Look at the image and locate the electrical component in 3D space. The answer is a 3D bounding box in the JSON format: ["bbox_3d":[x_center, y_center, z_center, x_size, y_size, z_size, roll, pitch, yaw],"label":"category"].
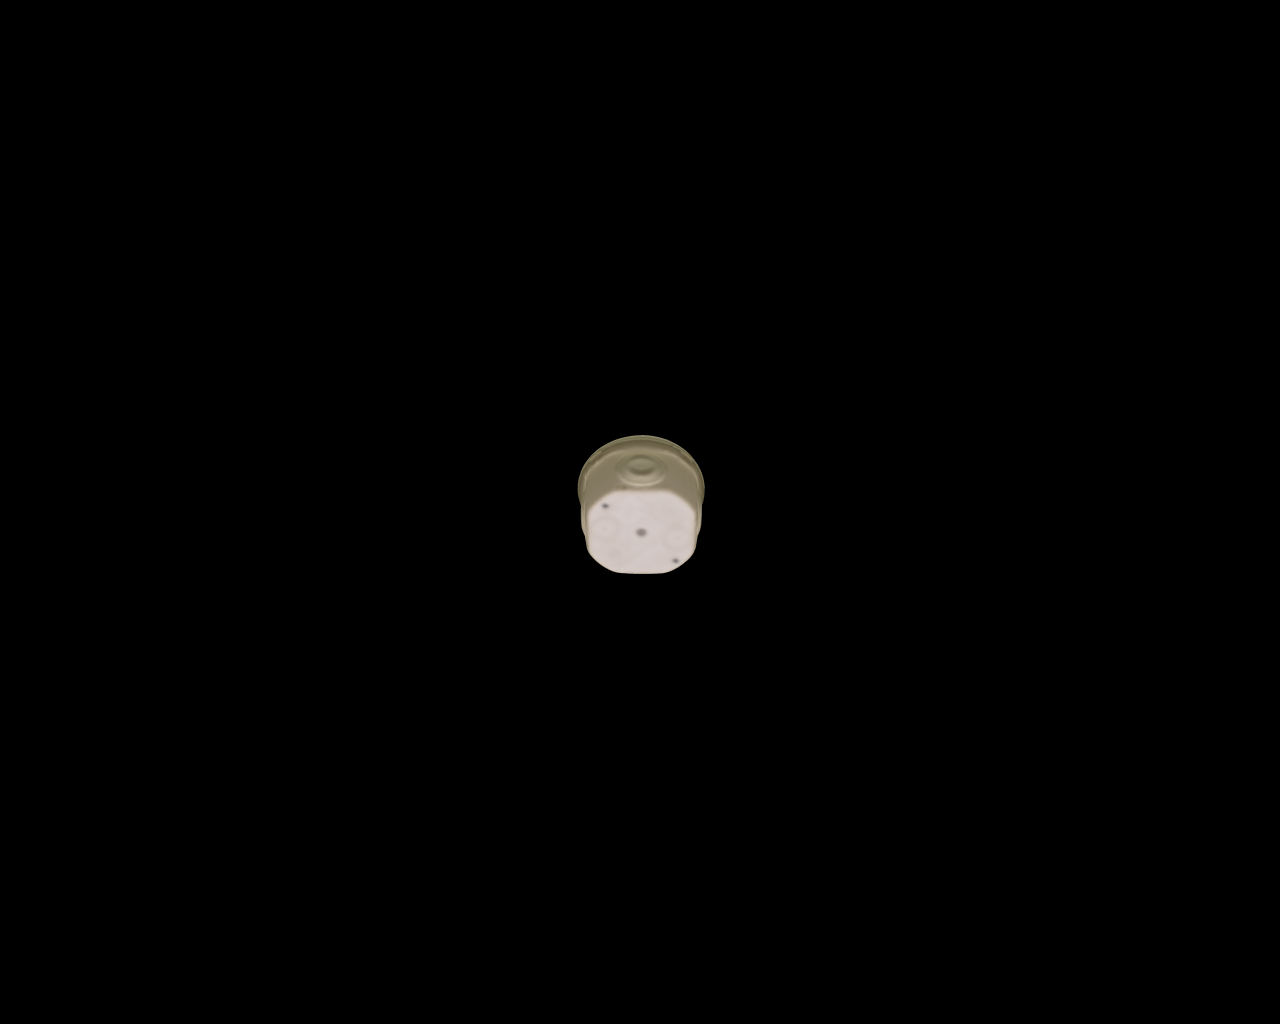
[{"bbox_3d":[0.001,-0.003,0.650,0.080,0.080,0.051,0,37,0],"label":"electrical component"}]
